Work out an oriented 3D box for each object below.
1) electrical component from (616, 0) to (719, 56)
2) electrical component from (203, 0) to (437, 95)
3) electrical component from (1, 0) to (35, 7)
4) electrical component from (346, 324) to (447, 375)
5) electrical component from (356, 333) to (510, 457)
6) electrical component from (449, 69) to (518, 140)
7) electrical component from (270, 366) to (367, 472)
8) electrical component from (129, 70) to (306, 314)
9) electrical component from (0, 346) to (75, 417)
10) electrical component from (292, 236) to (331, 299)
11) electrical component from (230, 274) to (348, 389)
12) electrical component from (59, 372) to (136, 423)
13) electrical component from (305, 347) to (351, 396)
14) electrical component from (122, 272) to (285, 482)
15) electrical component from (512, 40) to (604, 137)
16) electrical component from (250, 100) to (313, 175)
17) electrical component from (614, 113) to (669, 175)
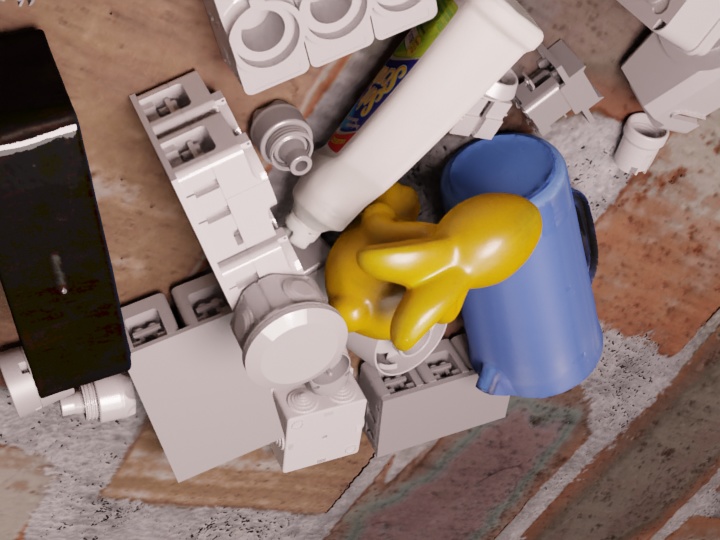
[{"bbox_3d":[0.241,-0.226,0.828,0.057,0.113,0.078,17,120,-37],"label":"electrical component"},{"bbox_3d":[-0.028,-0.193,0.736,0.150,0.061,0.089,-25,138,-8],"label":"electrical component"},{"bbox_3d":[-0.205,-0.189,0.651,0.040,0.040,0.046,12,129,-38],"label":"electrical component"},{"bbox_3d":[0.033,0.050,1.025,0.099,0.064,0.099,-26,138,-27],"label":"electrical component"},{"bbox_3d":[0.076,0.121,1.102,0.150,0.061,0.089,-14,136,-19],"label":"electrical component"},{"bbox_3d":[0.097,-0.141,0.875,0.066,0.048,0.055,4,135,-33],"label":"electrical component"},{"bbox_3d":[-0.044,0.149,1.067,0.100,0.048,0.099,-12,135,-22],"label":"electrical component"},{"bbox_3d":[-0.098,-0.044,0.804,0.060,0.105,0.186,-26,138,-7],"label":"electrical component"},{"bbox_3d":[-0.262,0.085,0.870,0.047,0.055,0.055,-21,138,-18],"label":"electrical component"},{"bbox_3d":[-0.054,0.006,0.919,0.096,0.061,0.061,-33,139,-11],"label":"electrical component"},{"bbox_3d":[-0.054,0.045,0.796,0.080,0.051,0.080,-17,137,-17],"label":"electrical component"},{"bbox_3d":[-0.226,0.110,0.924,0.062,0.043,0.043,-11,134,-20],"label":"electrical component"},{"bbox_3d":[-0.053,0.085,1.002,0.079,0.044,0.077,-23,138,-12],"label":"electrical component"},{"bbox_3d":[-0.141,0.093,0.945,0.105,0.060,0.186,-22,138,-11],"label":"electrical component"},{"bbox_3d":[0.162,-0.151,0.908,0.064,0.042,0.081,-37,138,11],"label":"electrical component"},{"bbox_3d":[-0.055,-0.096,0.812,0.043,0.062,0.043,-17,137,-17],"label":"electrical component"},{"bbox_3d":[0.261,-0.117,1.003,0.040,0.040,0.046,-11,141,-23],"label":"electrical component"}]
